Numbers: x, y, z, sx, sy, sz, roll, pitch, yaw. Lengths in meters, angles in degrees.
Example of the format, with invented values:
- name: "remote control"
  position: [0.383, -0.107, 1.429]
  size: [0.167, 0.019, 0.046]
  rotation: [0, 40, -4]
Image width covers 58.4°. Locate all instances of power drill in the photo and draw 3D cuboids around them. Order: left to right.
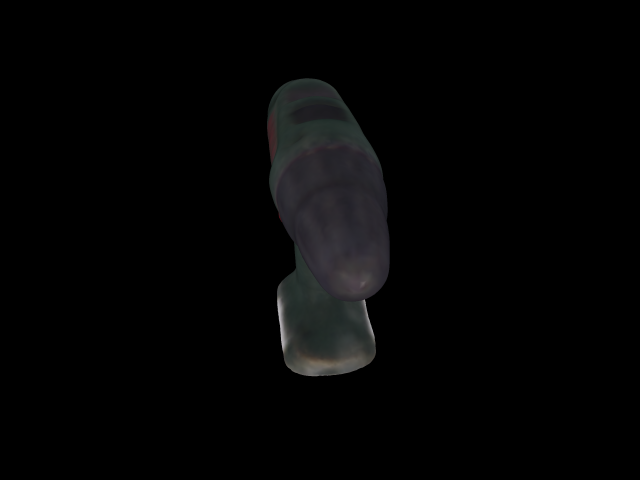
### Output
- name: "power drill"
  position: [0.004, 0.001, 0.400]
  size: [0.075, 0.208, 0.229]
  rotation: [-7, 47, -6]
